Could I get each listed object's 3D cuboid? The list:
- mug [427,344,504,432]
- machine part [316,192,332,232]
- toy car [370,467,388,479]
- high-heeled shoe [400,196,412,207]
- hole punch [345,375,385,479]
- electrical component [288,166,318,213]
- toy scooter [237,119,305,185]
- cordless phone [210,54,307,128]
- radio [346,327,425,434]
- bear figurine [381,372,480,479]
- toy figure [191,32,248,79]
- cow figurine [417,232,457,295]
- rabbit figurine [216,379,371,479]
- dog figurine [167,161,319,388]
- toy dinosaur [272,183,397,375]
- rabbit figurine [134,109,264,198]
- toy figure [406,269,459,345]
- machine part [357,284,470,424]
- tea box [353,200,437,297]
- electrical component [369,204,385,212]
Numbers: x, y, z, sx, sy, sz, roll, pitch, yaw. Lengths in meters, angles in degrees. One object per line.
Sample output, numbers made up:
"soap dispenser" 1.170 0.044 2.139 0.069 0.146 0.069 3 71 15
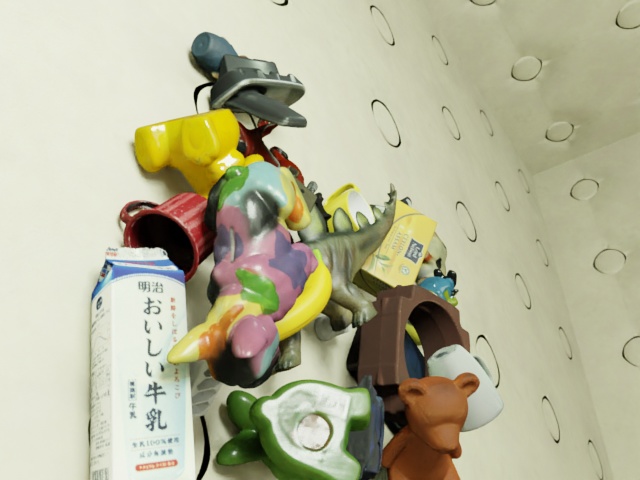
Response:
"mug" 0.212 0.203 0.783 0.109 0.081 0.107 -31 91 -37
"machine part" -0.002 -0.003 0.890 0.039 0.084 0.139 -4 78 -25
"toy car" 0.076 0.407 0.732 0.056 0.074 0.202 52 33 -30
"high-heeled shoe" 0.177 0.000 1.161 0.145 0.086 0.249 58 40 -6
"hole punch" 0.038 0.270 0.734 0.092 0.116 0.142 55 32 -34
"electrical component" -0.049 -0.058 0.718 0.078 0.045 0.102 38 41 -21
"toy scooter" -0.082 -0.129 0.853 0.183 0.075 0.135 49 32 -19
"cordless phone" -0.064 -0.210 0.818 0.146 0.088 0.184 -9 34 -46
"radio" 0.142 0.251 0.948 0.229 0.073 0.131 55 33 -17
"bear figurine" 0.151 0.269 0.695 0.120 0.195 0.132 -1 41 -14
"toy figure" -0.141 -0.283 0.878 0.058 0.064 0.154 39 9 32
"cow figurine" 0.258 0.074 1.247 0.127 0.085 0.195 45 35 -22
"rabbit figurine" -0.036 0.236 0.617 0.159 0.170 0.121 12 56 -8
"dog figurine" -0.078 0.036 0.541 0.219 0.109 0.191 -65 146 -62
"toy dinosaur" -0.004 0.042 0.770 0.471 0.105 0.198 -27 90 -43
"rabbit figurine" -0.146 -0.080 0.707 0.162 0.122 0.173 -44 122 -68
"toy figure" 0.225 0.136 1.101 0.180 0.082 0.089 -42 99 -35
"machine part" 0.152 0.186 0.850 0.201 0.087 0.201 30 56 -38
"tea box" 0.132 0.021 0.960 0.098 0.068 0.169 28 58 -2
"electrical component" 0.116 -0.005 1.042 0.115 0.058 0.134 11 60 -14
